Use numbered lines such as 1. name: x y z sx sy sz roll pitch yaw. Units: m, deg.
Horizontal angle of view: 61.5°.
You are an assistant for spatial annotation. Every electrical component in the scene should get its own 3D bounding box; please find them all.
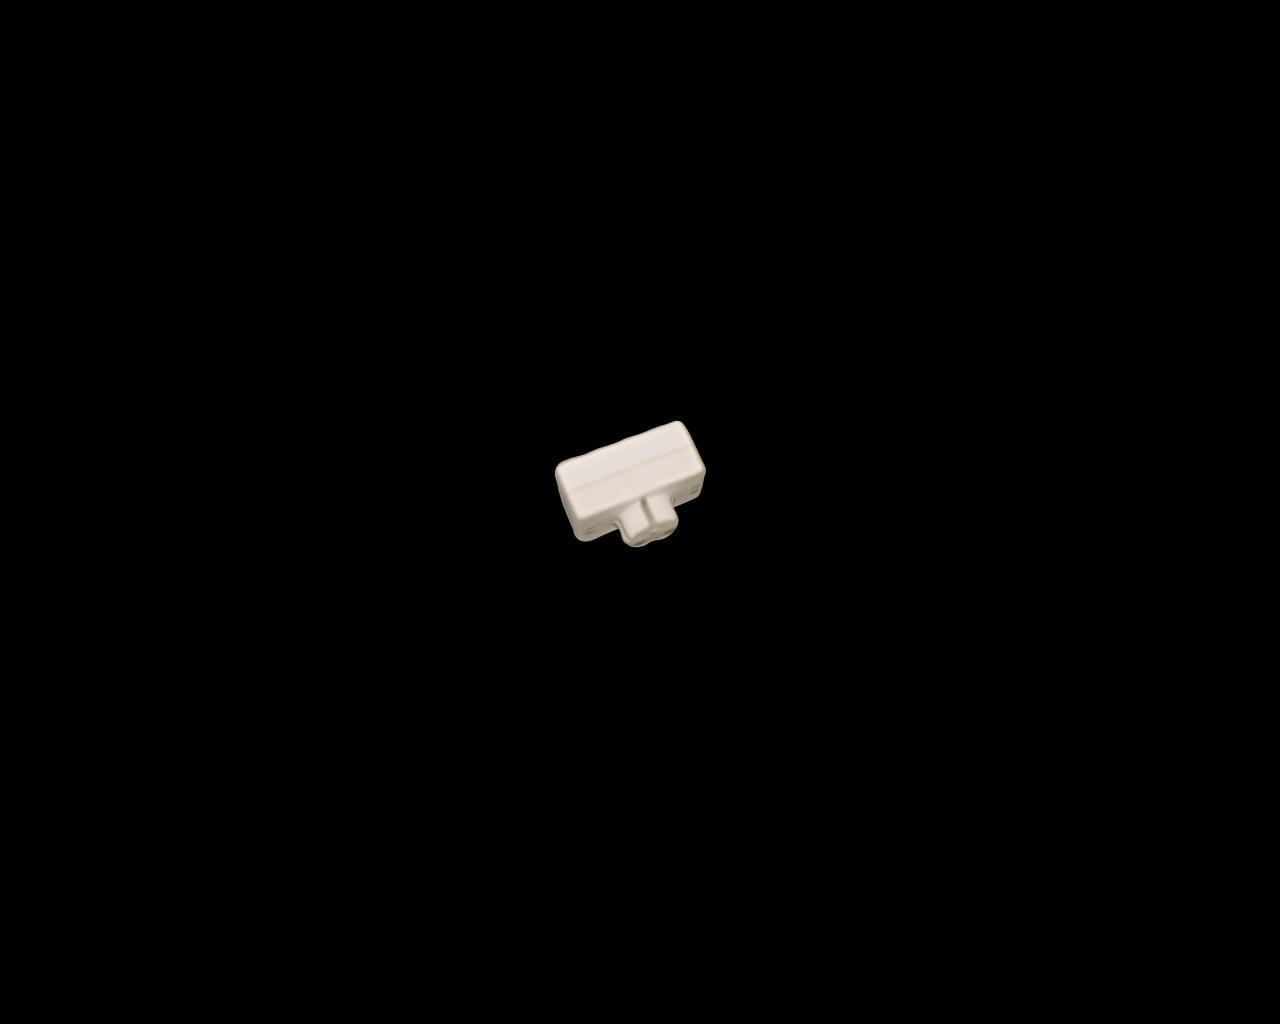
1. electrical component: 0.001 -0.003 0.650 0.083 0.076 0.047 -21 -18 -7
